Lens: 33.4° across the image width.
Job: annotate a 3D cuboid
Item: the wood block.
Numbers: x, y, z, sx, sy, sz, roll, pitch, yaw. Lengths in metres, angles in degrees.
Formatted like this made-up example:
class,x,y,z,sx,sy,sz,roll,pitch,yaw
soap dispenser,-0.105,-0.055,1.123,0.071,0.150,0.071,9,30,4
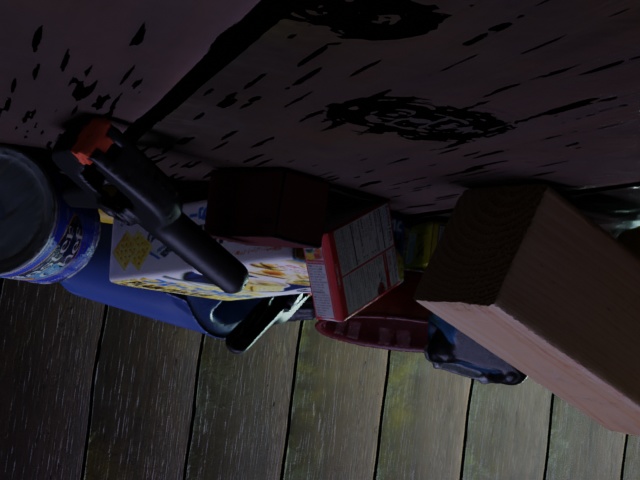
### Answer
class,x,y,z,sx,sy,sz,roll,pitch,yaw
wood block,0.179,0.053,0.738,0.205,0.090,0.090,34,164,-25

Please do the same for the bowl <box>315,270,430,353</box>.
class,x,y,z,sx,sy,sz,roll,pitch,yaw
bowl,0.077,0.065,1.008,0.162,0.055,0.162,6,165,1

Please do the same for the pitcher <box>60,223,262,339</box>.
class,x,y,z,sx,sy,sz,roll,pitch,yaw
pitcher,-0.175,0.025,1.193,0.243,0.145,0.149,8,147,37

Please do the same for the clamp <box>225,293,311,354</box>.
class,x,y,z,sx,sy,sz,roll,pitch,yaw
clamp,-0.036,0.050,1.126,0.039,0.120,0.171,39,-159,6

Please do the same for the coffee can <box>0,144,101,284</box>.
class,x,y,z,sx,sy,sz,roll,pitch,yaw
coffee can,-0.249,-0.017,0.884,0.103,0.103,0.140,7,175,4

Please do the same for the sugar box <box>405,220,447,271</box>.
class,x,y,z,sx,sy,sz,roll,pitch,yaw
sugar box,0.174,0.016,0.978,0.176,0.048,0.093,9,176,-7

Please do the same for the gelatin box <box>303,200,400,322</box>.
class,x,y,z,sx,sy,sz,roll,pitch,yaw
gelatin box,0.025,0.014,0.842,0.030,0.073,0.089,2,-160,37

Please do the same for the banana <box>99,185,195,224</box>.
class,x,y,z,sx,sy,sz,roll,pitch,yaw
banana,-0.188,-0.031,1.020,0.197,0.037,0.070,9,173,-24

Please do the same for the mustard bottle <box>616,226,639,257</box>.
class,x,y,z,sx,sy,sz,roll,pitch,yaw
mustard bottle,0.275,0.026,0.856,0.096,0.058,0.191,9,175,9

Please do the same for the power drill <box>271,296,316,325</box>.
class,x,y,z,sx,sy,sz,roll,pitch,yaw
power drill,-0.077,0.052,1.308,0.184,0.057,0.187,0,-163,6

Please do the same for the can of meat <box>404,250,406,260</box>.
class,x,y,z,sx,sy,sz,roll,pitch,yaw
can of meat,0.139,0.045,1.315,0.084,0.057,0.102,5,175,-5

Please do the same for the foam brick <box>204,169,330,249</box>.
class,x,y,z,sx,sy,sz,roll,pitch,yaw
foam brick,-0.041,-0.023,0.797,0.078,0.053,0.051,4,174,42

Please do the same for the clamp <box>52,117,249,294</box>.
class,x,y,z,sx,sy,sz,roll,pitch,yaw
clamp,-0.140,-0.034,0.741,0.165,0.036,0.210,25,165,18
